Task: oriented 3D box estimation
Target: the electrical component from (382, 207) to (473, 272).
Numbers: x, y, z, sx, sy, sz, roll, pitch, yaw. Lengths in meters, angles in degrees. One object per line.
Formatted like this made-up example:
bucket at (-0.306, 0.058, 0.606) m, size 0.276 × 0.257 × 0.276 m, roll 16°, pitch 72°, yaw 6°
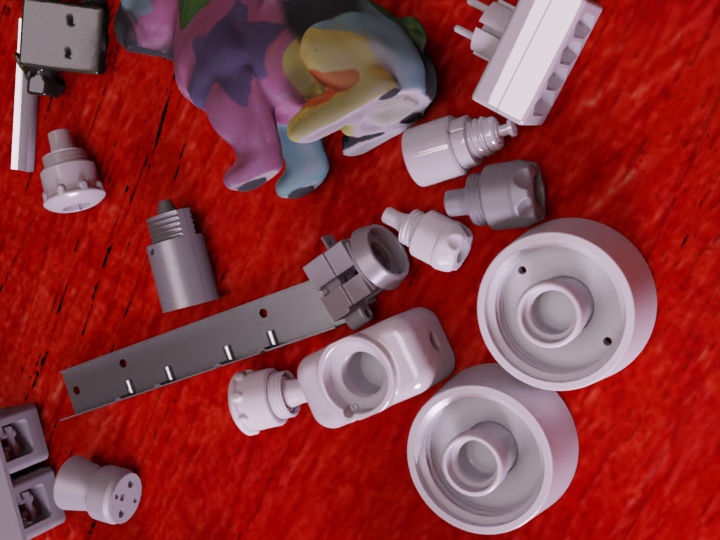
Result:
electrical component at (0.043, -0.025, 0.719) m, size 0.061 × 0.035 × 0.035 m, roll 28°, pitch 108°, yaw 22°

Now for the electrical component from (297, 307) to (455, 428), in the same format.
electrical component at (0.009, 0.067, 0.733) m, size 0.095 × 0.059 × 0.053 m, roll -26°, pitch 85°, yaw 26°

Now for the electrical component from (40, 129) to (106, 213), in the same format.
electrical component at (-0.227, -0.078, 0.834) m, size 0.048 × 0.048 × 0.062 m, roll -19°, pitch 82°, yaw 26°

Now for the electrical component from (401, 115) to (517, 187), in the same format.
electrical component at (0.064, -0.081, 0.698) m, size 0.078 × 0.040 × 0.040 m, roll -15°, pitch 90°, yaw 26°

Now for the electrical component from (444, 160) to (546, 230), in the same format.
electrical component at (0.085, -0.046, 0.691) m, size 0.062 × 0.043 × 0.043 m, roll -7°, pitch 94°, yaw 27°

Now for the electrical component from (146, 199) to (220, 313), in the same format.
electrical component at (-0.135, -0.012, 0.799) m, size 0.043 × 0.043 × 0.081 m, roll -14°, pitch 90°, yaw 26°

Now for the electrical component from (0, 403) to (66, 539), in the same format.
electrical component at (-0.346, 0.183, 0.915) m, size 0.186 × 0.060 × 0.105 m, roll -15°, pitch 91°, yaw 26°

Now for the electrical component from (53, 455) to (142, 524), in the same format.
electrical component at (-0.209, 0.175, 0.858) m, size 0.055 × 0.045 × 0.045 m, roll 10°, pitch 101°, yaw 23°

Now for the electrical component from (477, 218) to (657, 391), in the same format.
electrical component at (0.125, 0.023, 0.671) m, size 0.108 × 0.060 × 0.108 m, roll 4°, pitch 98°, yaw 25°

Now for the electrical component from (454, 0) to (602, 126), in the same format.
electrical component at (0.095, -0.144, 0.671) m, size 0.076 × 0.047 × 0.083 m, roll 32°, pitch 109°, yaw 18°

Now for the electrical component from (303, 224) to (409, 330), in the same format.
electrical component at (0.000, 0.000, 0.736) m, size 0.055 × 0.048 × 0.066 m, roll -35°, pitch 82°, yaw 32°

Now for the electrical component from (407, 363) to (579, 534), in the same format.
electrical component at (0.083, 0.120, 0.704) m, size 0.108 × 0.060 × 0.108 m, roll 3°, pitch 98°, yaw 25°

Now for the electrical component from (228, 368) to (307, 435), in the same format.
electrical component at (-0.061, 0.092, 0.778) m, size 0.062 × 0.048 × 0.048 m, roll -14°, pitch 91°, yaw 19°
